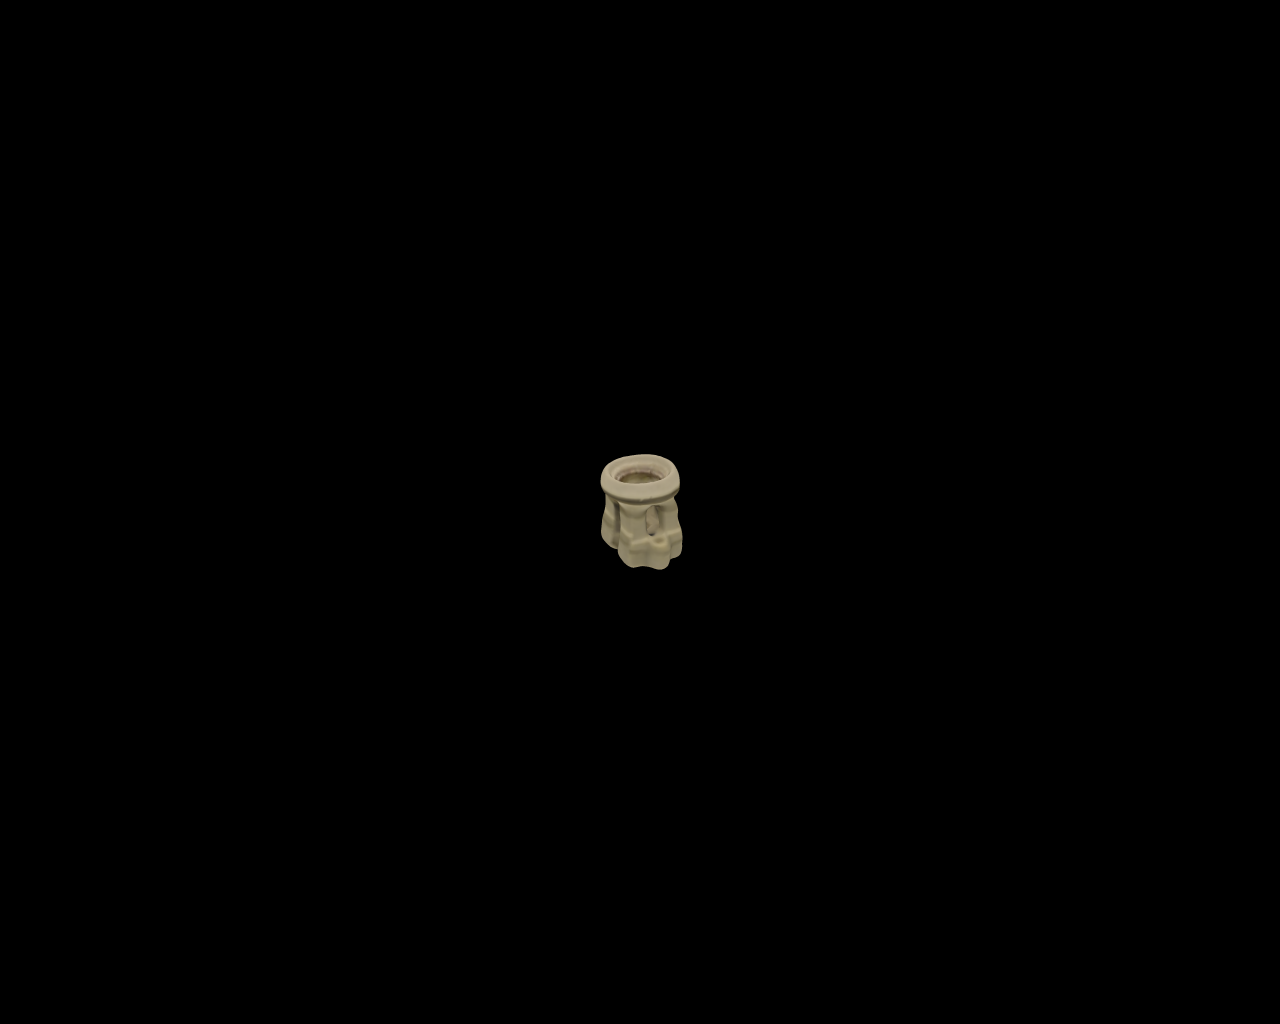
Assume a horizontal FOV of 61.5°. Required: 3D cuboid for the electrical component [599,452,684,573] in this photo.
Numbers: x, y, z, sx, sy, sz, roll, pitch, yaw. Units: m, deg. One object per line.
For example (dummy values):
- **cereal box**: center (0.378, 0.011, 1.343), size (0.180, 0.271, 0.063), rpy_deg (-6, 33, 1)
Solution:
- **electrical component**: center (0.001, -0.003, 0.650), size (0.048, 0.055, 0.066), rpy_deg (-14, 32, -24)
